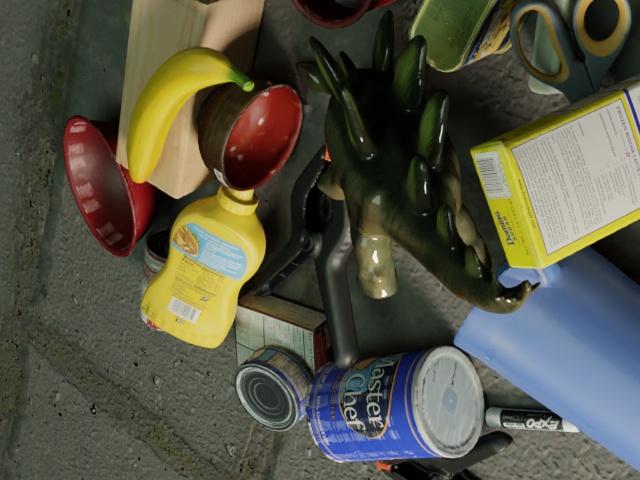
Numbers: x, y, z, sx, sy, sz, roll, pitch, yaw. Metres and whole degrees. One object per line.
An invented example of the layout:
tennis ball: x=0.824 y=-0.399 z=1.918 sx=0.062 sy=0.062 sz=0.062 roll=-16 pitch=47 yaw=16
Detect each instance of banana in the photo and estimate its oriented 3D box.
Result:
banana: x=-0.133 y=-0.121 z=0.962 sx=0.198 sy=0.037 sz=0.069 roll=-33 pitch=71 yaw=46

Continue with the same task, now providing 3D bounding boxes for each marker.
marker: x=0.208 y=0.165 z=0.972 sx=0.121 sy=0.020 sz=0.020 roll=-4 pitch=109 yaw=40

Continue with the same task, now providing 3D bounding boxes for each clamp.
clamp: x=0.129 y=0.223 z=1.051 sx=0.172 sy=0.039 sz=0.120 roll=12 pitch=118 yaw=35
clamp: x=-0.007 y=0.001 z=1.038 sx=0.165 sy=0.036 sz=0.210 roll=26 pitch=115 yaw=47

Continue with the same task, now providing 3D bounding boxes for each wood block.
wood block: x=-0.128 y=-0.159 z=1.034 sx=0.090 sy=0.090 sz=0.206 roll=31 pitch=128 yaw=23

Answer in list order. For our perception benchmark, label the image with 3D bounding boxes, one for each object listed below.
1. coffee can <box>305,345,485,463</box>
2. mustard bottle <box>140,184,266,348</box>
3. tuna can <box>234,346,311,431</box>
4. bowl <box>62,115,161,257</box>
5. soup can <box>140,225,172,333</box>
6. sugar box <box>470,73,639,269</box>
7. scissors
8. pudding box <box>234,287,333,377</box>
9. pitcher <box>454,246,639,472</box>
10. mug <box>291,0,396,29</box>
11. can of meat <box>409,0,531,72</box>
coffee can: x=0.071 y=0.159 z=1.023 sx=0.141 sy=0.102 sz=0.103 roll=-14 pitch=102 yaw=42
mustard bottle: x=-0.109 y=0.014 z=1.084 sx=0.096 sy=0.058 sz=0.192 roll=28 pitch=118 yaw=3
tuna can: x=-0.048 y=0.156 z=1.112 sx=0.086 sy=0.033 sz=0.086 roll=20 pitch=127 yaw=28
bowl: x=-0.220 y=-0.065 z=1.164 sx=0.162 sy=0.055 sz=0.162 roll=37 pitch=138 yaw=41
soup can: x=-0.163 y=0.044 z=1.180 sx=0.069 sy=0.068 sz=0.102 roll=29 pitch=128 yaw=25
sugar box: x=0.200 y=-0.055 z=0.762 sx=0.048 sy=0.176 sz=0.093 roll=1 pitch=113 yaw=64
scissors: x=0.216 y=-0.112 z=0.806 sx=0.096 sy=0.016 sz=0.201 roll=-35 pitch=118 yaw=16
pudding box: x=-0.038 y=0.110 z=1.132 sx=0.114 sy=0.039 sz=0.090 roll=16 pitch=122 yaw=30
pitcher: x=0.237 y=0.104 z=0.856 sx=0.243 sy=0.149 sz=0.145 roll=38 pitch=115 yaw=14
mug: x=0.038 y=-0.225 z=0.871 sx=0.117 sy=0.081 sz=0.093 roll=17 pitch=121 yaw=33
can of meat: x=0.123 y=-0.184 z=0.822 sx=0.057 sy=0.083 sz=0.102 roll=40 pitch=131 yaw=17
